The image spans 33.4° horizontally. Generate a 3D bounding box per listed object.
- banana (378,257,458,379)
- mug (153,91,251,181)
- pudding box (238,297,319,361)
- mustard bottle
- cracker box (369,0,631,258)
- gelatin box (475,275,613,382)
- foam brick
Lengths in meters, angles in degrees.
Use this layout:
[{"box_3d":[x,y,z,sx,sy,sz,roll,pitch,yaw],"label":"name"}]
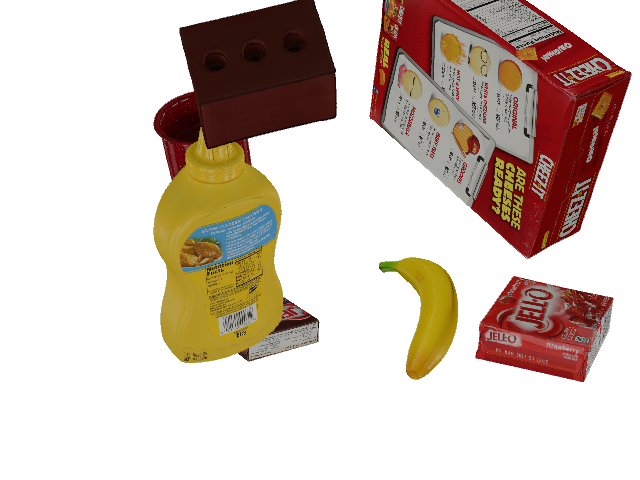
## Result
[{"box_3d":[0.107,0.069,1.078,0.070,0.037,0.198,-30,28,12],"label":"banana"},{"box_3d":[-0.105,-0.097,1.060,0.093,0.081,0.117,18,47,25],"label":"mug"},{"box_3d":[-0.071,0.116,1.415,0.113,0.039,0.090,-15,25,-31],"label":"pudding box"},{"box_3d":[-0.074,-0.002,0.783,0.096,0.192,0.058,-20,43,-25],"label":"mustard bottle"},{"box_3d":[0.135,-0.116,0.867,0.072,0.164,0.214,-25,52,-27],"label":"cracker box"},{"box_3d":[0.153,0.058,0.726,0.073,0.030,0.089,12,24,22],"label":"gelatin box"},{"box_3d":[-0.034,-0.093,0.595,0.078,0.053,0.051,-15,-22,-3],"label":"foam brick"}]
